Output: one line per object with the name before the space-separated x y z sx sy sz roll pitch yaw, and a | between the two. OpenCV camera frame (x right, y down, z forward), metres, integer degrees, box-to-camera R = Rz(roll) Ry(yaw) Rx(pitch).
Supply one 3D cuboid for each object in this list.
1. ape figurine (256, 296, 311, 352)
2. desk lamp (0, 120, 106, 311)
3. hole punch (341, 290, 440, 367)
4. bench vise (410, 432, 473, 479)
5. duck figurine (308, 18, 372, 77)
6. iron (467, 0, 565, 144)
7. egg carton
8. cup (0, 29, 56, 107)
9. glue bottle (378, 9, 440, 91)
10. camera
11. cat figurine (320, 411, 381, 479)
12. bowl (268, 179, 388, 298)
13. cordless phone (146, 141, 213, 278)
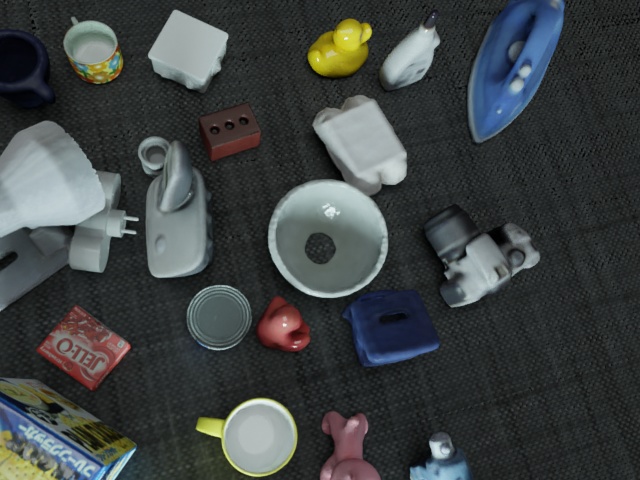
ape figurine | -0.047 0.111 0.760 0.076 0.092 0.078 -12 78 -13
desk lamp | -0.354 -0.024 0.676 0.203 0.213 0.118 -41 85 -17
hole punch | 0.095 0.117 0.785 0.109 0.091 0.101 -11 78 -12
bench vise | 0.181 0.343 0.675 0.122 0.219 0.207 -38 85 -17
duck figurine | 0.034 -0.304 0.884 0.105 0.086 0.077 -23 81 -15
iron | 0.317 -0.283 0.901 0.118 0.141 0.258 25 73 -3
egg carton | 0.062 -0.140 0.856 0.107 0.069 0.150 -28 82 -16
cup | -0.396 -0.214 0.779 0.118 0.095 0.092 41 73 2
glue bottle | 0.143 -0.286 0.854 0.078 0.173 0.037 -22 80 -14
camera | 0.226 0.008 0.831 0.143 0.100 0.137 -30 83 -16
cat figurine | 0.041 0.283 0.719 0.067 0.117 0.128 2 75 -9
bowl | 0.007 0.003 0.807 0.167 0.074 0.167 3 75 -9
cordless phone | -0.182 -0.035 0.725 0.094 0.185 0.147 -5 77 -11
